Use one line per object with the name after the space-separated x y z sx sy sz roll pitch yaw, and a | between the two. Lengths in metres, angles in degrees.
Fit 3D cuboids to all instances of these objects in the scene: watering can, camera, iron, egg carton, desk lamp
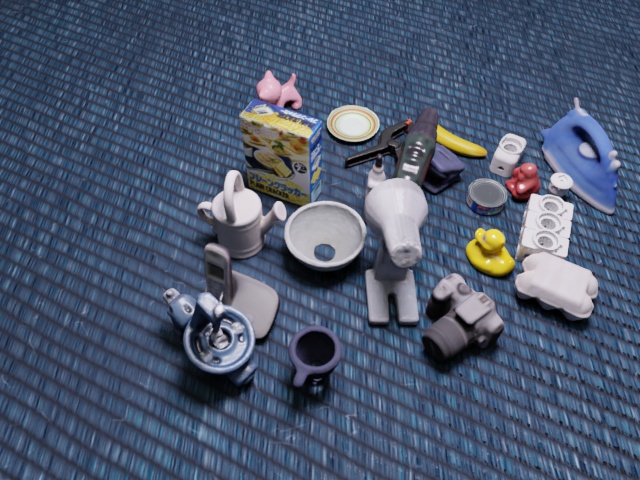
-0.157 -0.058 1.143 0.173 0.194 0.100 -11 54 -9 | watering can
0.246 0.147 1.053 0.137 0.101 0.143 -31 59 -22 | camera
0.612 -0.195 1.292 0.119 0.141 0.258 -13 54 -11 | iron
0.461 0.090 1.119 0.150 0.069 0.107 24 56 16 | egg carton
0.145 0.022 1.075 0.118 0.214 0.203 -1 53 -1 | desk lamp

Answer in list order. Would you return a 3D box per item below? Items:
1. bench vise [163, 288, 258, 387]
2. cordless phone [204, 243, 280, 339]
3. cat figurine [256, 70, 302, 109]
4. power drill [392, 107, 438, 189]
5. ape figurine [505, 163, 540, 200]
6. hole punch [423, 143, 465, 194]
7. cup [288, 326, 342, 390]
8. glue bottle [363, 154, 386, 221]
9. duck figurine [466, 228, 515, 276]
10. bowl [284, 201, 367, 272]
-0.204 0.146 0.972 0.207 0.220 0.121 20 55 14 | bench vise
-0.147 0.089 1.038 0.147 0.185 0.094 18 55 13 | cordless phone
-0.108 -0.373 1.429 0.128 0.118 0.067 -32 59 -22 | cat figurine
0.192 -0.134 1.197 0.075 0.208 0.230 15 54 11 | power drill
0.457 -0.136 1.276 0.076 0.092 0.078 24 56 17 | ape figurine
0.268 -0.180 1.306 0.101 0.091 0.108 -30 59 -21 | hole punch
-0.014 0.220 0.997 0.091 0.095 0.118 20 55 14 | cup
0.117 -0.115 1.203 0.037 0.173 0.078 13 54 9 | glue bottle
0.351 0.018 1.161 0.078 0.086 0.104 -37 62 -25 | duck figurine
0.011 0.004 1.173 0.167 0.075 0.167 1 53 0 | bowl
